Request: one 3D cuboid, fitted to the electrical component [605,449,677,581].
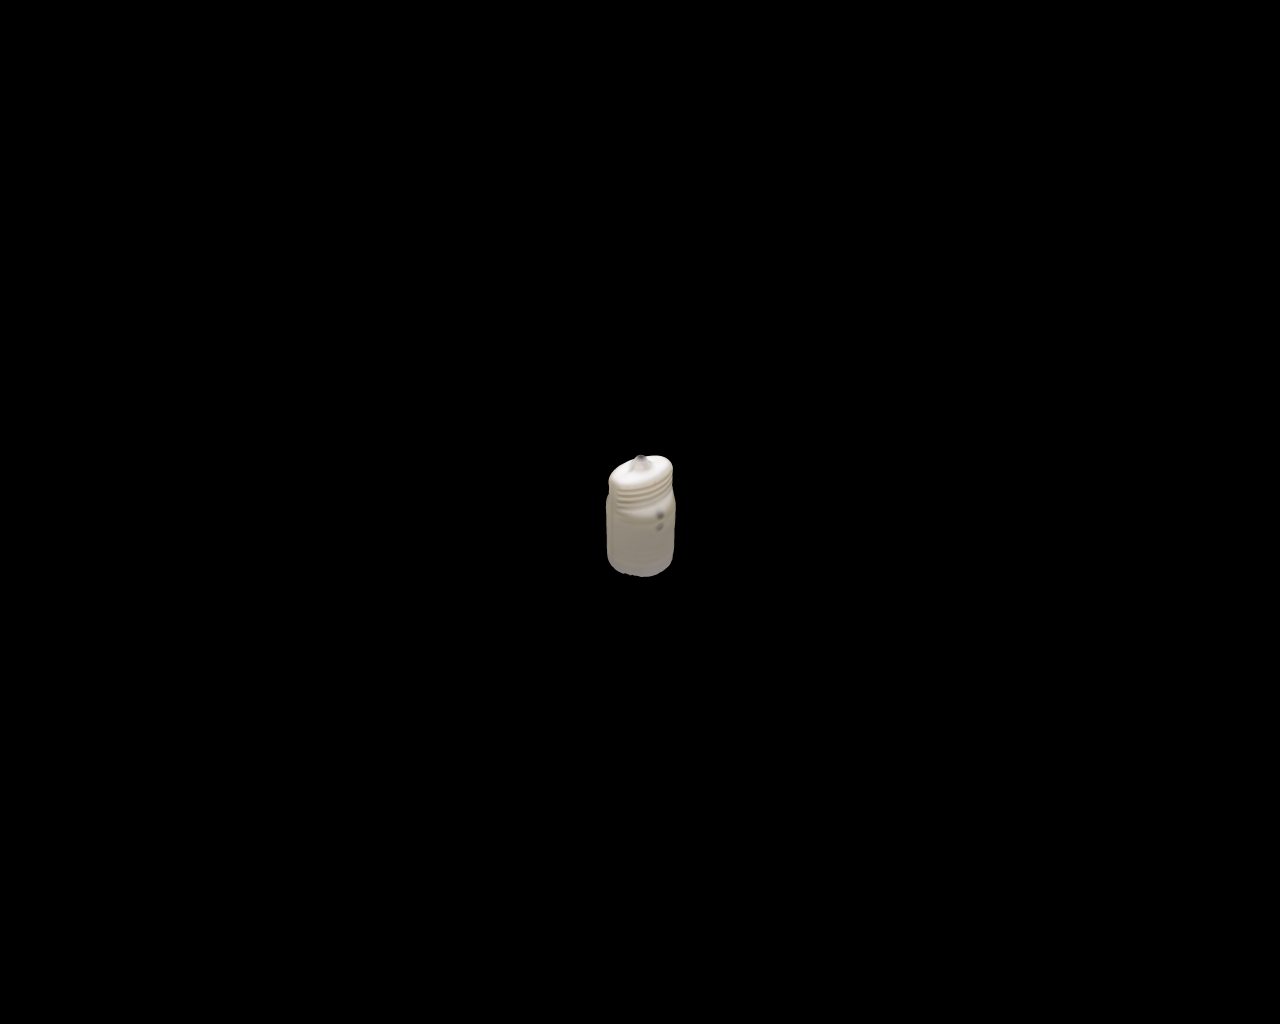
[{"bbox_3d":[0.001,-0.003,0.650,0.043,0.080,0.043,0,38,0],"label":"electrical component"}]
